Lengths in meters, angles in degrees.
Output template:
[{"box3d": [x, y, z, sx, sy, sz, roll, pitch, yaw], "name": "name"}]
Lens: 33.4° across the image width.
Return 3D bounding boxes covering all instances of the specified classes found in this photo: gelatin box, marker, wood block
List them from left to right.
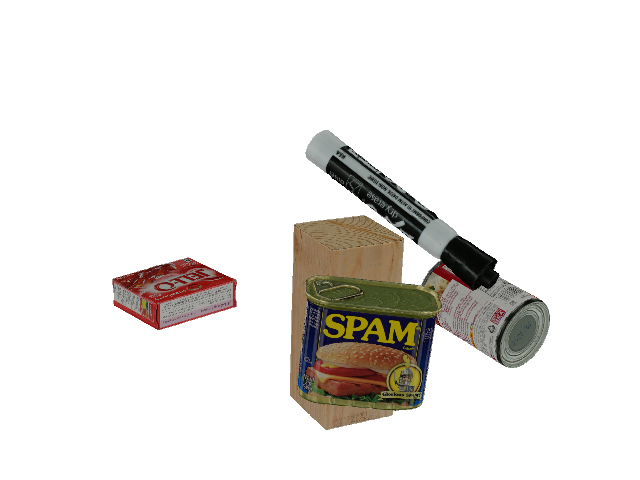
[{"box3d": [-0.132, 0.046, 0.968, 0.089, 0.030, 0.073, -16, 26, -39], "name": "gelatin box"}, {"box3d": [0.027, 0.087, 1.159, 0.090, 0.206, 0.091, -8, 22, -26], "name": "wood block"}, {"box3d": [0.041, -0.015, 0.541, 0.121, 0.020, 0.020, 40, 17, 22], "name": "marker"}]

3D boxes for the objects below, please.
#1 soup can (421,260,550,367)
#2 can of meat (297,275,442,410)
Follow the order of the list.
[{"box3d": [0.148, 0.063, 0.965, 0.068, 0.068, 0.102, 0, 22, -42], "name": "soup can"}, {"box3d": [0.034, 0.078, 0.805, 0.102, 0.084, 0.057, 6, 18, -3], "name": "can of meat"}]
